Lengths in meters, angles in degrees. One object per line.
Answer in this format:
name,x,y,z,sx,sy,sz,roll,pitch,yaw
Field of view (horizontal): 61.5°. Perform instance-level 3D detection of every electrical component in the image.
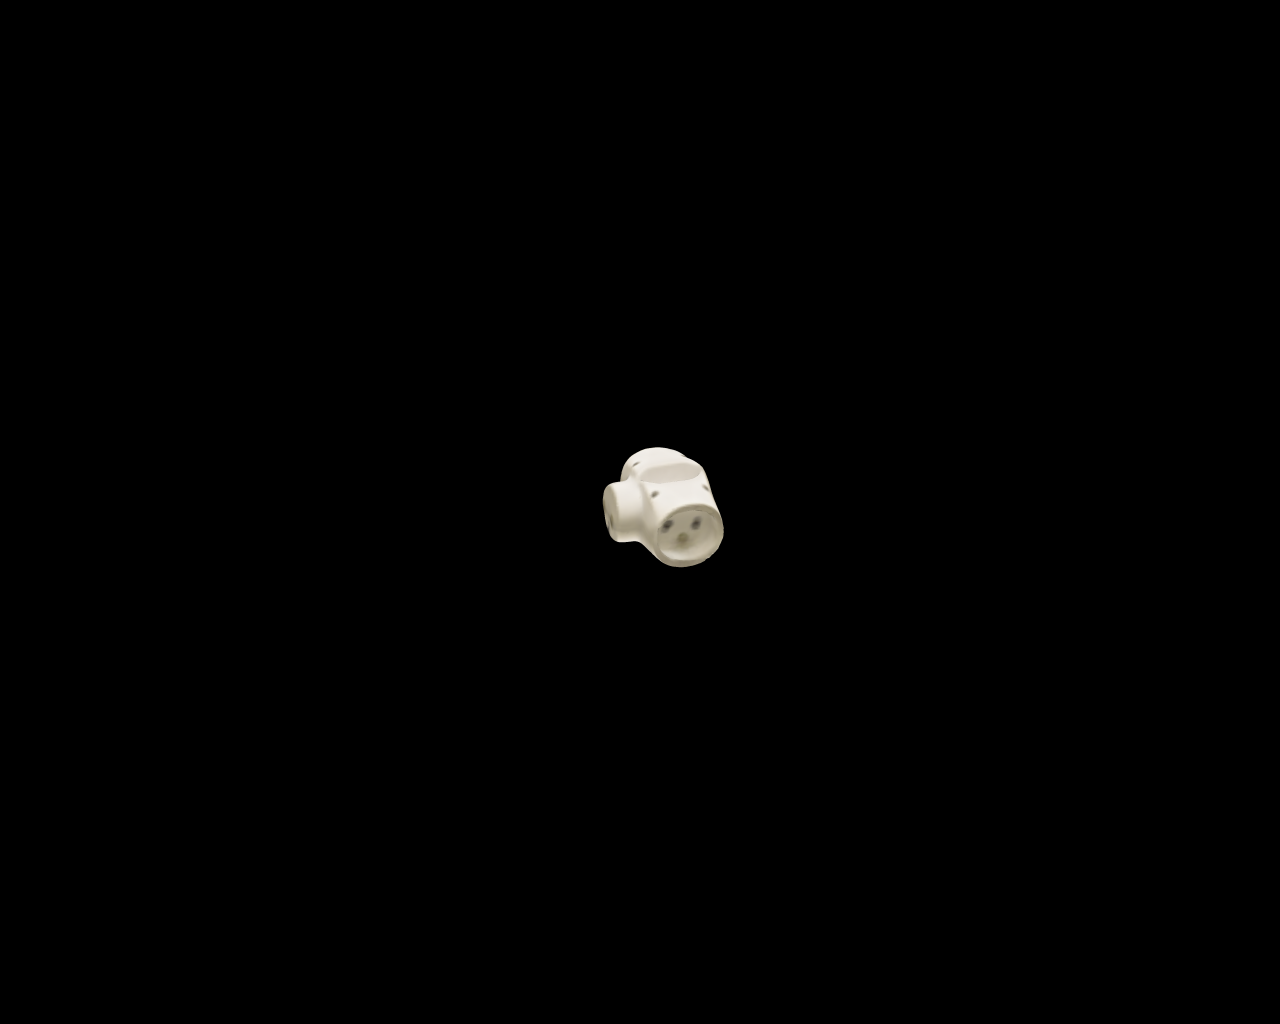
electrical component,0.001,-0.003,0.650,0.079,0.043,0.077,-8,31,-13
